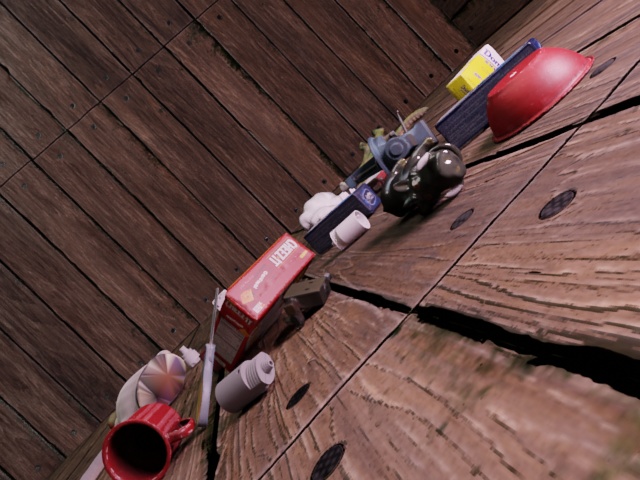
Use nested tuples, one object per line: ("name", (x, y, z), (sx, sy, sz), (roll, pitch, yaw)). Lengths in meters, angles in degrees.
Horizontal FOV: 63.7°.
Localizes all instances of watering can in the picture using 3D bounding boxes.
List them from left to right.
("watering can", (-0.433, 0.402, 1.222), (0.221, 0.103, 0.356), (-38, 22, 40))

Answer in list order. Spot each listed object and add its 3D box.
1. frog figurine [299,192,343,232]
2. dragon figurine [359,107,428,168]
("frog figurine", (0.004, -0.072, 1.424), (0.137, 0.123, 0.160), (-24, -3, 12))
("dragon figurine", (0.189, -0.246, 1.633), (0.404, 0.122, 0.247), (-39, 24, 60))
